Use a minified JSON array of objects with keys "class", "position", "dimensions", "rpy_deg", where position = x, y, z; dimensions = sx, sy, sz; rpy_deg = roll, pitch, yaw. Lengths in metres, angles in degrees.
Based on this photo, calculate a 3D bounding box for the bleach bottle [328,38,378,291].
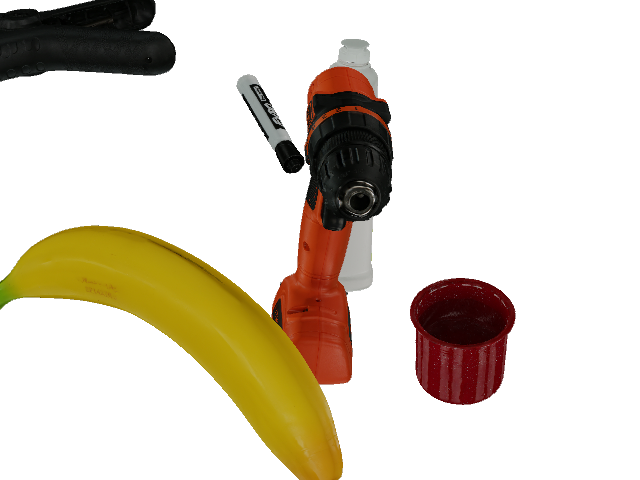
[{"class":"bleach bottle","position":[0.027,-0.079,1.098],"dimensions":[0.068,0.251,0.102],"rpy_deg":[-1,28,-10]}]

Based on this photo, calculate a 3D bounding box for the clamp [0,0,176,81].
[{"class":"clamp","position":[-0.172,-0.123,0.648],"dimensions":[0.171,0.039,0.120],"rpy_deg":[-2,21,-5]}]

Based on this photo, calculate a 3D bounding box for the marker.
[{"class":"marker","position":[-0.041,-0.096,0.878],"dimensions":[0.020,0.020,0.121],"rpy_deg":[0,41,-29]}]

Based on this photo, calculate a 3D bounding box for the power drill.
[{"class":"power drill","position":[0.008,-0.003,0.692],"dimensions":[0.057,0.188,0.184],"rpy_deg":[8,27,-5]}]

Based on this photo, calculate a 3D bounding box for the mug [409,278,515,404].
[{"class":"mug","position":[0.127,0.087,0.979],"dimensions":[0.093,0.081,0.117],"rpy_deg":[-5,39,-2]}]

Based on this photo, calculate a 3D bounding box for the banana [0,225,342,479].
[{"class":"banana","position":[-0.067,0.040,0.487],"dimensions":[0.198,0.070,0.037],"rpy_deg":[24,13,21]}]
